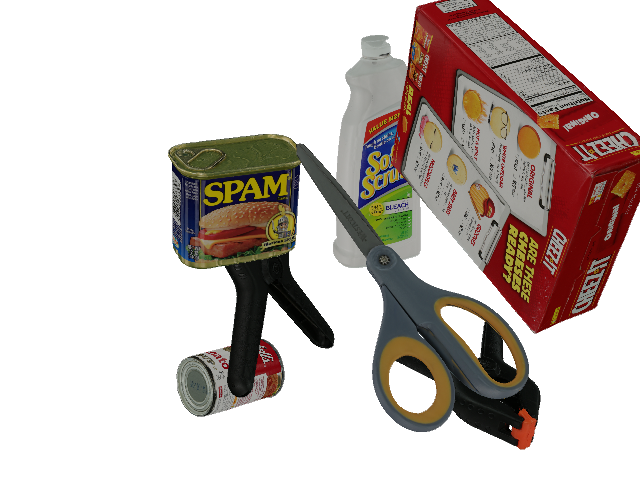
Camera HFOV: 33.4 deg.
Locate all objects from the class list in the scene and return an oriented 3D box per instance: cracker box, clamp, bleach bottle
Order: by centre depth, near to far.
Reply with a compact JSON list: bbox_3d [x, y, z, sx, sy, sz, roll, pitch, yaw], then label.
[{"bbox_3d":[0.145,-0.063,0.819,0.072,0.164,0.214,-19,51,-23],"label":"cracker box"},{"bbox_3d":[0.144,0.116,0.929,0.120,0.039,0.172,-16,36,-26],"label":"clamp"},{"bbox_3d":[-0.050,0.032,1.030,0.036,0.210,0.164,-10,0,33],"label":"clamp"},{"bbox_3d":[0.058,-0.099,1.182,0.102,0.251,0.068,-10,24,-13],"label":"bleach bottle"}]

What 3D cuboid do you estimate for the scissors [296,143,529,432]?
[{"bbox_3d":[0.030,0.031,0.625,0.202,0.096,0.016,40,-21,17],"label":"scissors"}]

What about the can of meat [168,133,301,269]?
[{"bbox_3d":[-0.066,-0.030,0.831,0.102,0.084,0.057,-9,31,-23],"label":"can of meat"}]

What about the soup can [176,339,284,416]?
[{"bbox_3d":[-0.100,0.151,1.179,0.102,0.068,0.069,-10,7,-44],"label":"soup can"}]
